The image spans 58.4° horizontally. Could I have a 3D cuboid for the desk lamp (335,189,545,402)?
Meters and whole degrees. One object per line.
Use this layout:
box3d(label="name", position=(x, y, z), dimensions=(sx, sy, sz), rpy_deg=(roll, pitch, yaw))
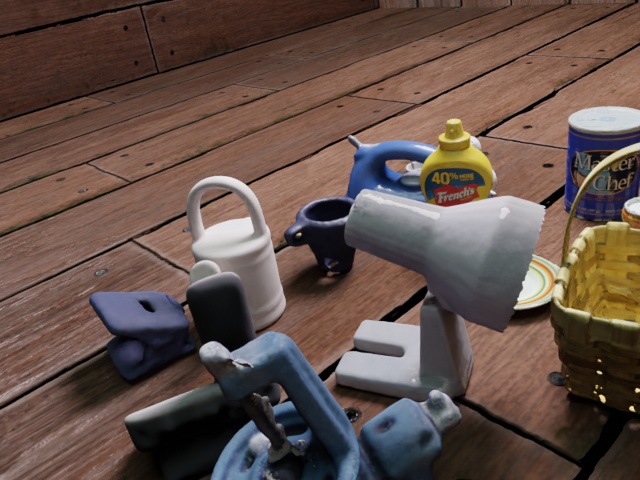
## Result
box3d(label="desk lamp", position=(0.108, 0.052, 0.556), dimensions=(0.202, 0.214, 0.118), rpy_deg=(4, 31, 24))

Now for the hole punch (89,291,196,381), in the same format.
box3d(label="hole punch", position=(-0.217, 0.098, 0.701), dimensions=(0.101, 0.091, 0.108), rpy_deg=(-26, 32, -27))

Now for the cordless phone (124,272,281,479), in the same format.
box3d(label="cordless phone", position=(-0.117, 0.119, 0.534), dimensions=(0.148, 0.185, 0.094), rpy_deg=(-19, 30, -17))

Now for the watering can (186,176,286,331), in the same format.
box3d(label="watering can", position=(-0.107, 0.016, 0.710), dimensions=(0.101, 0.194, 0.172), rpy_deg=(-13, 29, -6))

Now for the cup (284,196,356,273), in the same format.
box3d(label="cup", position=(0.007, 0.003, 0.802), dimensions=(0.118, 0.095, 0.091), rpy_deg=(-25, 32, -27))

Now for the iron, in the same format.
box3d(label="iron", position=(0.154, -0.090, 0.878), dimensions=(0.257, 0.142, 0.119), rpy_deg=(7, 33, 28))

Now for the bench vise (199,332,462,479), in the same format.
box3d(label="bench vise", position=(-0.002, 0.139, 0.425), dimensions=(0.208, 0.220, 0.121), rpy_deg=(-27, 33, -29))
